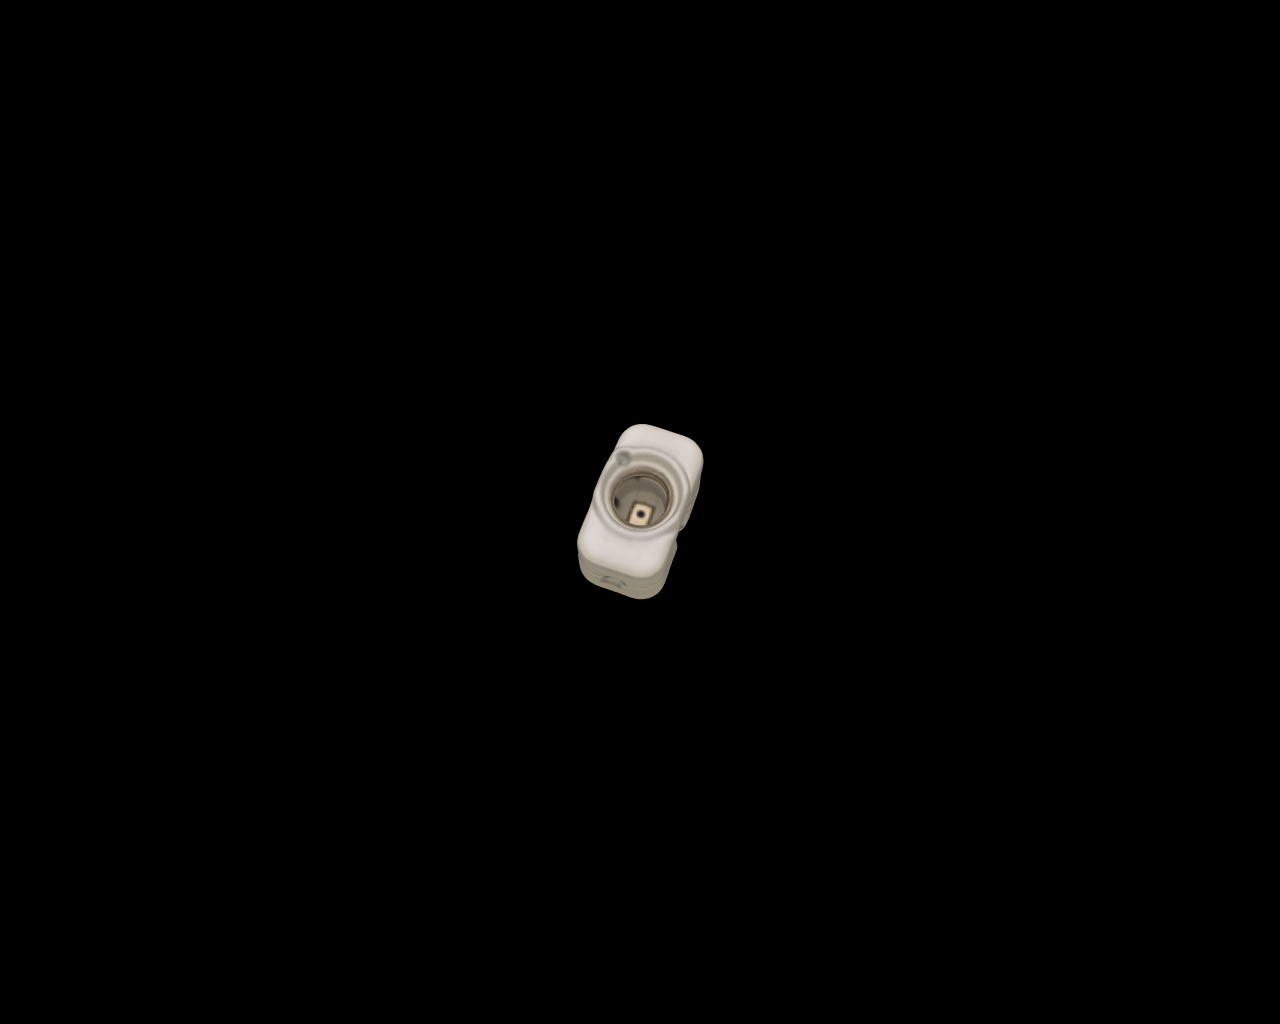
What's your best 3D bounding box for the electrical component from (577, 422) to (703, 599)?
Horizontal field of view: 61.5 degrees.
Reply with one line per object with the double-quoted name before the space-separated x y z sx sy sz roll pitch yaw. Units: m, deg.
"electrical component" 0.001 -0.003 0.650 0.054 0.095 0.059 19 -19 7
